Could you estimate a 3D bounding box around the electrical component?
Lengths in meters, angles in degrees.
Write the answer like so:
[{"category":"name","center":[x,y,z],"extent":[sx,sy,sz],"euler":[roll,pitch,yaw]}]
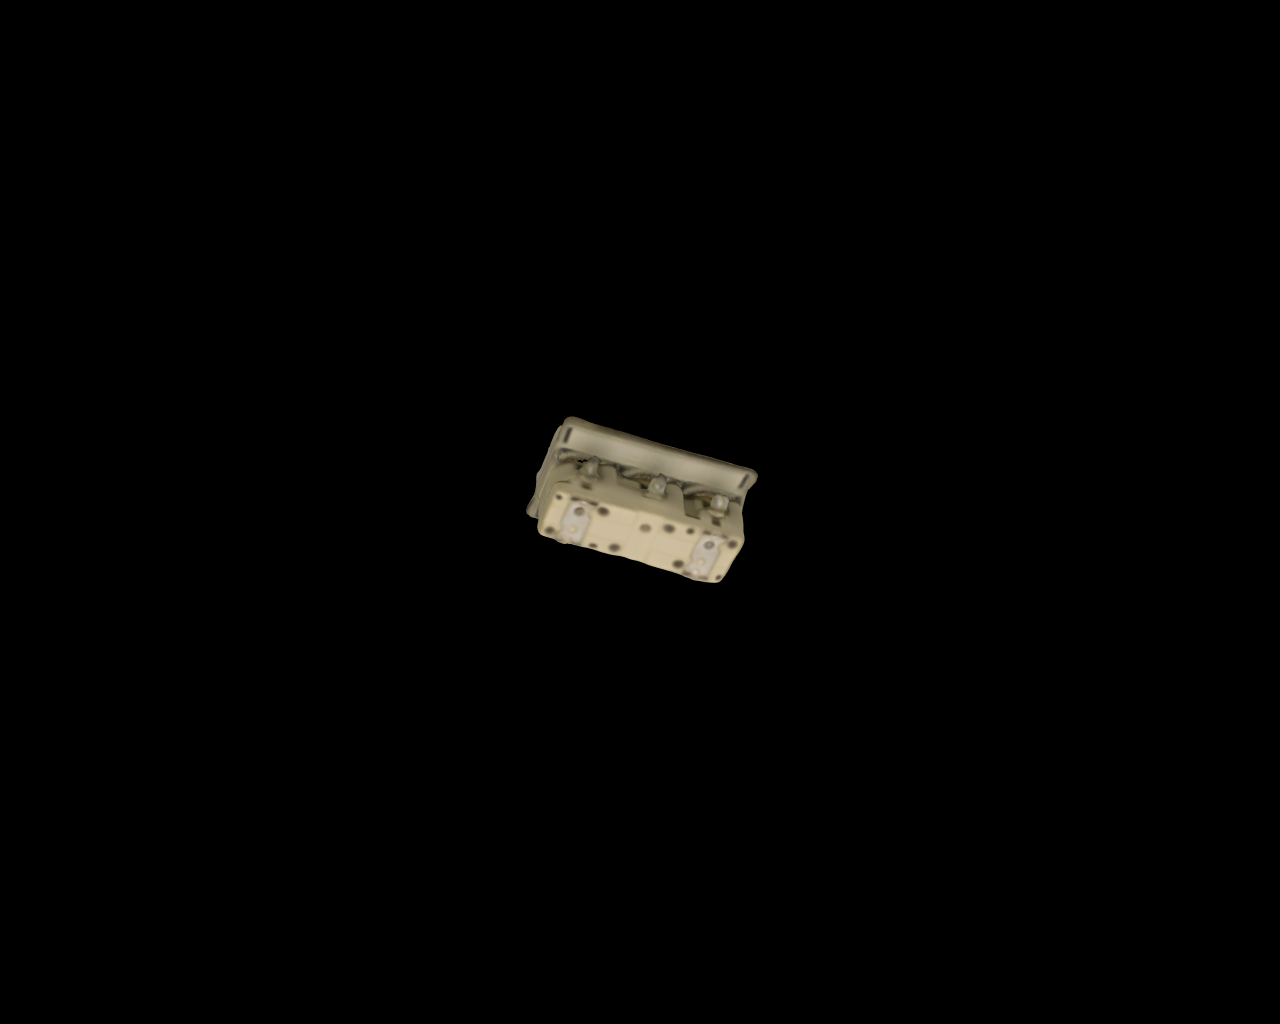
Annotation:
[{"category":"electrical component","center":[0.001,-0.003,0.650],"extent":[0.121,0.078,0.063],"euler":[17,39,-14]}]
